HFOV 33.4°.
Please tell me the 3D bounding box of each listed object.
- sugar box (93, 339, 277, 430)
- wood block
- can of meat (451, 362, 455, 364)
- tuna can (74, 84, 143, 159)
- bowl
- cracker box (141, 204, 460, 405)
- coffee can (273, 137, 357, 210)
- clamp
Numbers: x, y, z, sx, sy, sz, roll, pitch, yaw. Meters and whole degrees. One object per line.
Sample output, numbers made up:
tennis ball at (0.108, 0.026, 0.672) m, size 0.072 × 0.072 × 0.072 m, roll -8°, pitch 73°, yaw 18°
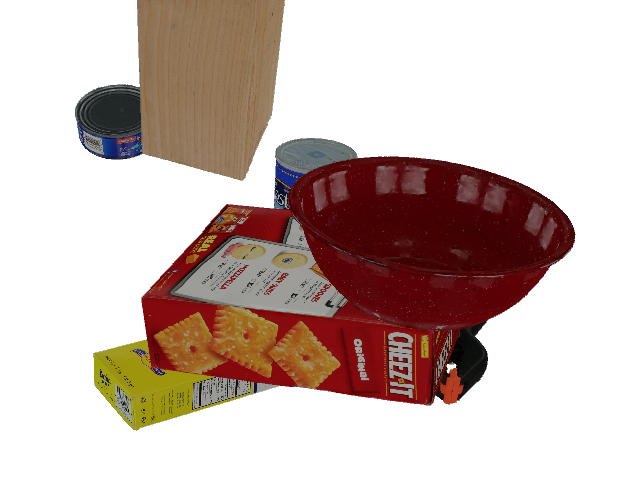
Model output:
sugar box at (-0.127, 0.127, 1.066) m, size 0.175 × 0.048 × 0.093 m, roll -16°, pitch 32°, yaw -31°
wood block at (-0.082, -0.153, 0.814) m, size 0.091 × 0.090 × 0.206 m, roll 16°, pitch -37°, yaw 4°
can of meat at (0.155, 0.090, 1.296) m, size 0.057 × 0.084 × 0.102 m, roll 11°, pitch 25°, yaw 7°
tuna can at (-0.207, -0.122, 1.096) m, size 0.086 × 0.034 × 0.086 m, roll 1°, pitch 44°, yaw -1°
bowl at (0.059, 0.006, 0.610) m, size 0.162 × 0.055 × 0.162 m, roll 5°, pitch 25°, yaw -3°
cracker box at (-0.002, 0.043, 0.806) m, size 0.214 × 0.072 × 0.164 m, roll 6°, pitch 28°, yaw 17°
coffee can at (-0.009, -0.047, 1.357) m, size 0.103 × 0.140 × 0.103 m, roll 3°, pitch 27°, yaw -2°
clamp at (0.125, 0.094, 1.020) m, size 0.120 × 0.039 × 0.171 m, roll -7°, pitch 31°, yaw -7°
